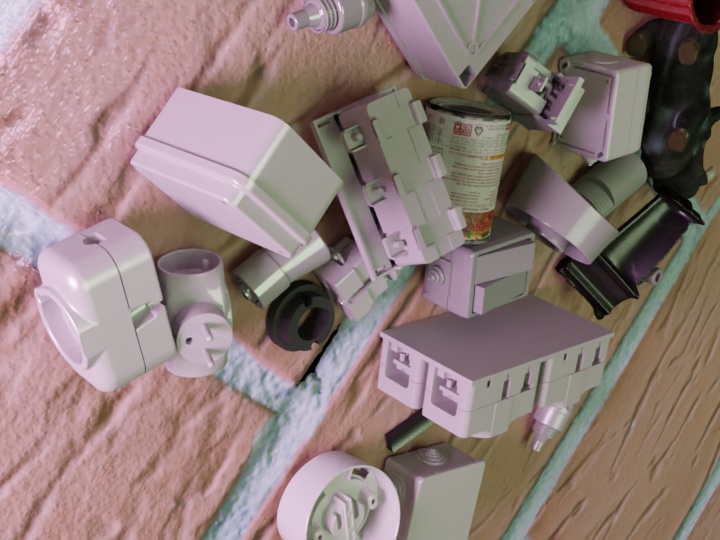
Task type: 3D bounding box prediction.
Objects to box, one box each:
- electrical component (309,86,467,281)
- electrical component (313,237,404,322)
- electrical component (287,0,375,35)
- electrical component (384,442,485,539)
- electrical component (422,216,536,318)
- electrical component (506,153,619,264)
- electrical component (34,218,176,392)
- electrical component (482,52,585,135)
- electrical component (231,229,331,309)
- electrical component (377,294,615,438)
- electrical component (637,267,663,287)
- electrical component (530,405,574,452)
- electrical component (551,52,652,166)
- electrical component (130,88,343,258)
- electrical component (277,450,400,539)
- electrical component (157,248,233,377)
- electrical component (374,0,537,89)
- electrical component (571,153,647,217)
[{"bbox_3d":[0.025,-0.064,0.769,0.079,0.063,0.121,-29,104,-32],"label":"electrical component"},{"bbox_3d":[0.000,0.000,0.823,0.055,0.048,0.066,-42,134,-12],"label":"electrical component"},{"bbox_3d":[-0.021,-0.175,0.724,0.061,0.035,0.035,-27,126,-30],"label":"electrical component"},{"bbox_3d":[0.061,0.210,0.982,0.100,0.048,0.099,-5,113,-43],"label":"electrical component"},{"bbox_3d":[0.098,-0.001,0.906,0.096,0.061,0.061,-18,121,-38],"label":"electrical component"},{"bbox_3d":[0.178,-0.052,0.936,0.064,0.099,0.099,-54,137,-1],"label":"electrical component"},{"bbox_3d":[-0.160,0.024,0.670,0.059,0.054,0.095,-30,128,-31],"label":"electrical component"},{"bbox_3d":[0.138,-0.145,0.871,0.064,0.081,0.042,32,86,-25],"label":"electrical component"},{"bbox_3d":[-0.059,-0.004,0.767,0.065,0.044,0.044,-42,134,-16],"label":"electrical component"},{"bbox_3d":[0.118,0.081,0.933,0.186,0.105,0.060,-13,118,-40],"label":"electrical component"},{"bbox_3d":[0.272,-0.003,1.076,0.048,0.062,0.048,-21,123,-36],"label":"electrical component"},{"bbox_3d":[0.192,0.156,1.095,0.035,0.035,0.061,20,97,-48],"label":"electrical component"},{"bbox_3d":[0.215,-0.140,0.952,0.061,0.062,0.096,-19,122,-38],"label":"electrical component"},{"bbox_3d":[-0.078,-0.060,0.666,0.057,0.113,0.078,-58,138,-10],"label":"electrical component"},{"bbox_3d":[-0.017,0.202,0.890,0.099,0.064,0.099,-21,123,-36],"label":"electrical component"},{"bbox_3d":[-0.106,0.036,0.711,0.044,0.079,0.077,-8,117,-18],"label":"electrical component"},{"bbox_3d":[0.068,-0.208,0.779,0.108,0.056,0.108,-52,137,-12],"label":"electrical component"},{"bbox_3d":[0.227,-0.075,1.010,0.081,0.043,0.043,-38,132,-25],"label":"electrical component"}]
